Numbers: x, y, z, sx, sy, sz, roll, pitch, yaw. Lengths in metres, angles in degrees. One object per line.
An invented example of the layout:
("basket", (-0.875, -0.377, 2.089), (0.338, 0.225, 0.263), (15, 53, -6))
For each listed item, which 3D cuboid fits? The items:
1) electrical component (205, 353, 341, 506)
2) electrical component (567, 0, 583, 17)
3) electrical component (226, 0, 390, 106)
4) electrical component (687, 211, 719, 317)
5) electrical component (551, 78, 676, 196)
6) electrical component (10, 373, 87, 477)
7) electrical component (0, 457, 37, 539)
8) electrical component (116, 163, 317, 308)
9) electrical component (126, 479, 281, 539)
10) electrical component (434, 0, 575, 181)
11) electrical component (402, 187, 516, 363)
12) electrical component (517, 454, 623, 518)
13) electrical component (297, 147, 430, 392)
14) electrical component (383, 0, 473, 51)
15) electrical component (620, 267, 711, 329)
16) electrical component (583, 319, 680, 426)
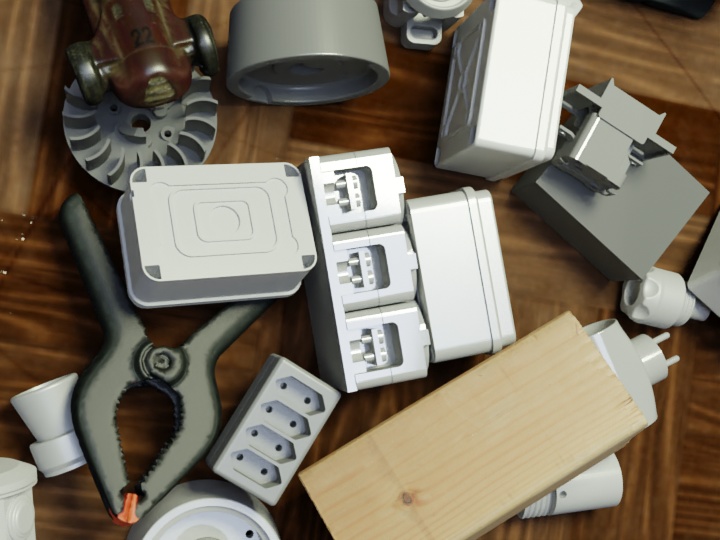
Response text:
("electrical component", (-0.061, 0.101, 0.709), (0.047, 0.076, 0.083), (34, 81, -13))
("electrical component", (0.127, -0.199, 0.782), (0.062, 0.043, 0.043), (44, 79, -7))
("electrical component", (-0.036, -0.153, 0.712), (0.108, 0.108, 0.060), (-2, 82, -13))
("electrical component", (0.311, 0.001, 0.793), (0.109, 0.056, 0.108), (40, 56, -9))
("electrical component", (0.167, -0.089, 0.734), (0.081, 0.042, 0.063), (30, 84, -9))
("electrical component", (-0.194, 0.100, 0.694), (0.045, 0.045, 0.055), (-22, 93, -13))
("electrical component", (-0.240, 0.148, 0.664), (0.080, 0.080, 0.051), (-4, 94, -13))
("electrical component", (-0.092, -0.021, 0.683), (0.113, 0.057, 0.078), (-4, 71, -23))
("electrical component", (-0.100, 0.196, 0.704), (0.108, 0.060, 0.108), (1, 88, -13))
("electrical component", (0.096, -0.124, 0.739), (0.056, 0.109, 0.108), (10, 86, -10))
("electrical component", (0.062, 0.004, 0.741), (0.057, 0.078, 0.113), (-10, 90, -10))
("electrical component", (0.141, 0.153, 0.771), (0.081, 0.043, 0.043), (-5, 89, -13))
("electrical component", (0.000, 0.000, 0.720), (0.062, 0.089, 0.150), (-9, 90, -13))
("electrical component", (0.049, -0.201, 0.757), (0.058, 0.057, 0.078), (3, 87, -13))
("electrical component", (0.229, 0.023, 0.797), (0.062, 0.043, 0.043), (14, 85, -14))
("electrical component", (0.197, 0.072, 0.787), (0.079, 0.044, 0.077), (-24, 93, -13))
